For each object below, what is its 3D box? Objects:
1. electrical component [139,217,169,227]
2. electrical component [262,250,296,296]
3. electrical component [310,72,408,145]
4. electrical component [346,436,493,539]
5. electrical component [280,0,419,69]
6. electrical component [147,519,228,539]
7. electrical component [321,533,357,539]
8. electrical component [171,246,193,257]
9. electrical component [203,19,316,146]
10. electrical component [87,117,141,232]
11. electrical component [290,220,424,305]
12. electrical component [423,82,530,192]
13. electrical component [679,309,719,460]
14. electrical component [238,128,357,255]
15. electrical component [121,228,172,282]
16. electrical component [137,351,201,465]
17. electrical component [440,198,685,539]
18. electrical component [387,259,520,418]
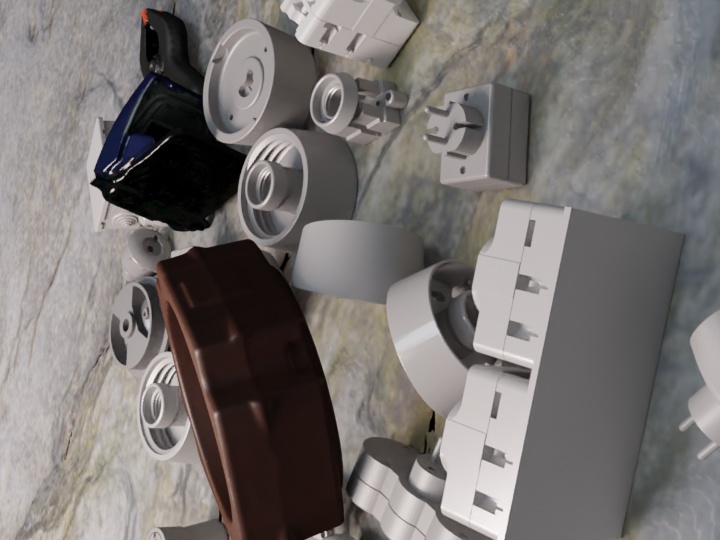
[{"bbox_3d":[-0.199,-0.063,1.074,0.062,0.043,0.043,-31,61,45],"label":"electrical component"},{"bbox_3d":[-0.087,0.019,0.919,0.047,0.055,0.055,52,122,36],"label":"electrical component"},{"bbox_3d":[-0.005,-0.128,0.844,0.066,0.055,0.048,-24,66,45],"label":"electrical component"},{"bbox_3d":[0.050,0.150,0.733,0.138,0.052,0.073,36,111,48],"label":"electrical component"},{"bbox_3d":[-0.005,-0.201,0.831,0.055,0.089,0.050,-51,48,31],"label":"electrical component"},{"bbox_3d":[-0.156,0.244,0.951,0.044,0.065,0.044,-12,75,48],"label":"electrical component"},{"bbox_3d":[-0.005,0.223,0.793,0.055,0.045,0.045,15,95,50],"label":"electrical component"},{"bbox_3d":[-0.134,0.012,0.980,0.077,0.047,0.065,-10,76,49],"label":"electrical component"},{"bbox_3d":[-0.082,-0.158,0.938,0.108,0.060,0.108,-11,75,48],"label":"electrical component"},{"bbox_3d":[-0.251,-0.098,1.121,0.099,0.048,0.099,123,139,-53],"label":"electrical component"},{"bbox_3d":[0.000,0.000,0.785,0.099,0.099,0.064,-8,72,49],"label":"electrical component"},{"bbox_3d":[0.072,-0.093,0.730,0.047,0.077,0.065,-3,81,50],"label":"electrical component"},{"bbox_3d":[0.203,0.069,0.571,0.079,0.044,0.077,-51,49,32],"label":"electrical component"},{"bbox_3d":[-0.060,-0.067,0.895,0.108,0.060,0.108,-11,75,49],"label":"electrical component"},{"bbox_3d":[-0.223,-0.009,1.093,0.062,0.048,0.048,-42,54,46],"label":"electrical component"},{"bbox_3d":[-0.165,0.125,0.987,0.108,0.060,0.108,-11,75,49],"label":"electrical component"},{"bbox_3d":[0.116,0.059,0.629,0.060,0.105,0.186,15,95,50],"label":"electrical component"},{"bbox_3d":[0.058,0.044,0.711,0.064,0.099,0.099,-33,59,35],"label":"electrical component"}]
